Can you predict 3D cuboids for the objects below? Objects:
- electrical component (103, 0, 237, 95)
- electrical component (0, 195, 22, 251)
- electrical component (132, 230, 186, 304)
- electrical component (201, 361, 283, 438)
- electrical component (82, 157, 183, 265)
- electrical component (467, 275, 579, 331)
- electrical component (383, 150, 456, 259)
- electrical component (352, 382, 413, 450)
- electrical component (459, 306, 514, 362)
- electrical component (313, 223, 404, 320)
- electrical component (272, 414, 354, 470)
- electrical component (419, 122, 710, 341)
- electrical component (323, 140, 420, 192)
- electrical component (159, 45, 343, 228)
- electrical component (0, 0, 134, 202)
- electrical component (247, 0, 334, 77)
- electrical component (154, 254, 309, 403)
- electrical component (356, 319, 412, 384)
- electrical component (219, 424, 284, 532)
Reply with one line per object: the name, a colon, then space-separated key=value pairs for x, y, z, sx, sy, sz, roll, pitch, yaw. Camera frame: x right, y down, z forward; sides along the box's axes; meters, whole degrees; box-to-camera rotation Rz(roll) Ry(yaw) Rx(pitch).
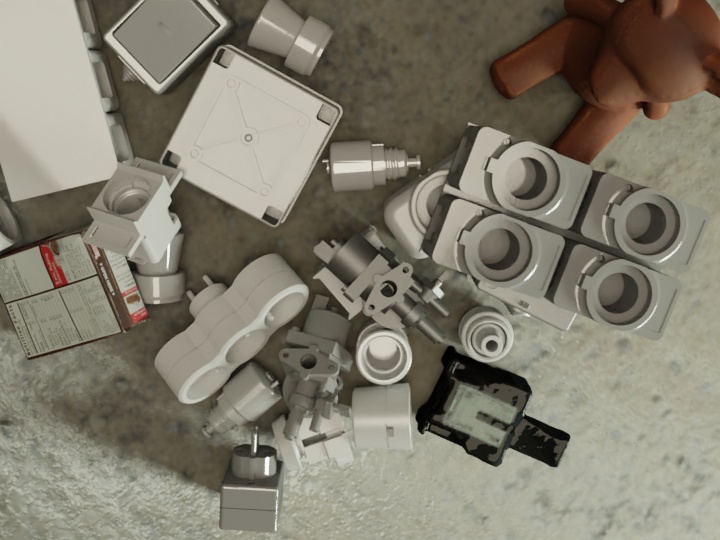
electrical component: x=-0.152 y=-0.180 z=0.834 sx=0.096 sy=0.061 sz=0.061 roll=-43 pitch=97 yaw=7
electrical component: x=-0.332 y=-0.074 z=0.839 sx=0.062 sy=0.089 sz=0.150 roll=-27 pitch=99 yaw=5
electrical component: x=-0.164 y=-0.004 z=0.873 sx=0.045 sy=0.045 sz=0.055 roll=0 pitch=100 yaw=0
electrical component: x=-0.100 y=0.110 z=0.895 sx=0.078 sy=0.040 sz=0.040 roll=-41 pitch=97 yaw=7
electrical component: x=-0.168 y=-0.041 z=0.817 sx=0.042 sy=0.063 sz=0.081 roll=17 pitch=62 yaw=20
electrical component: x=0.146 y=-0.008 z=0.868 sx=0.100 sy=0.048 sz=0.099 roll=26 pitch=100 yaw=-5
electrical component: x=0.067 y=-0.054 z=0.856 sx=0.095 sy=0.059 sz=0.053 roll=-34 pitch=98 yaw=6
electrical component: x=0.019 y=0.121 z=0.890 sx=0.047 sy=0.055 sz=0.055 roll=-2 pitch=100 yaw=4
electrical component: x=0.103 y=0.054 z=0.873 sx=0.043 sy=0.062 sz=0.043 roll=0 pitch=100 yaw=0
electrical component: x=0.000 y=0.000 z=0.875 sx=0.064 sy=0.042 sz=0.081 roll=-41 pitch=98 yaw=3
electrical component: x=-0.041 y=0.138 z=0.897 sx=0.055 sy=0.048 sz=0.066 roll=-19 pitch=99 yaw=-4
electrical component: x=0.153 y=-0.028 z=0.804 sx=0.186 sy=0.060 sz=0.105 roll=19 pitch=97 yaw=-9
electrical component: x=0.009 y=-0.084 z=0.860 sx=0.078 sy=0.040 sz=0.040 roll=-3 pitch=100 yaw=1
electrical component: x=-0.085 y=-0.105 z=0.849 sx=0.109 sy=0.056 sz=0.108 roll=28 pitch=99 yaw=-5
electrical component: x=-0.242 y=-0.138 z=0.841 sx=0.089 sy=0.061 sz=0.150 roll=-13 pitch=99 yaw=3
electrical component: x=-0.054 y=-0.182 z=0.842 sx=0.055 sy=0.045 sz=0.045 roll=29 pitch=99 yaw=-5
electrical component: x=-0.114 y=0.036 z=0.877 sx=0.138 sy=0.052 sz=0.073 roll=-44 pitch=66 yaw=4
electrical component: x=0.019 y=0.065 z=0.878 sx=0.045 sy=0.055 sz=0.045 roll=0 pitch=100 yaw=0
electrical component: x=-0.088 y=0.168 z=0.892 sx=0.047 sy=0.065 sz=0.076 roll=3 pitch=100 yaw=0
